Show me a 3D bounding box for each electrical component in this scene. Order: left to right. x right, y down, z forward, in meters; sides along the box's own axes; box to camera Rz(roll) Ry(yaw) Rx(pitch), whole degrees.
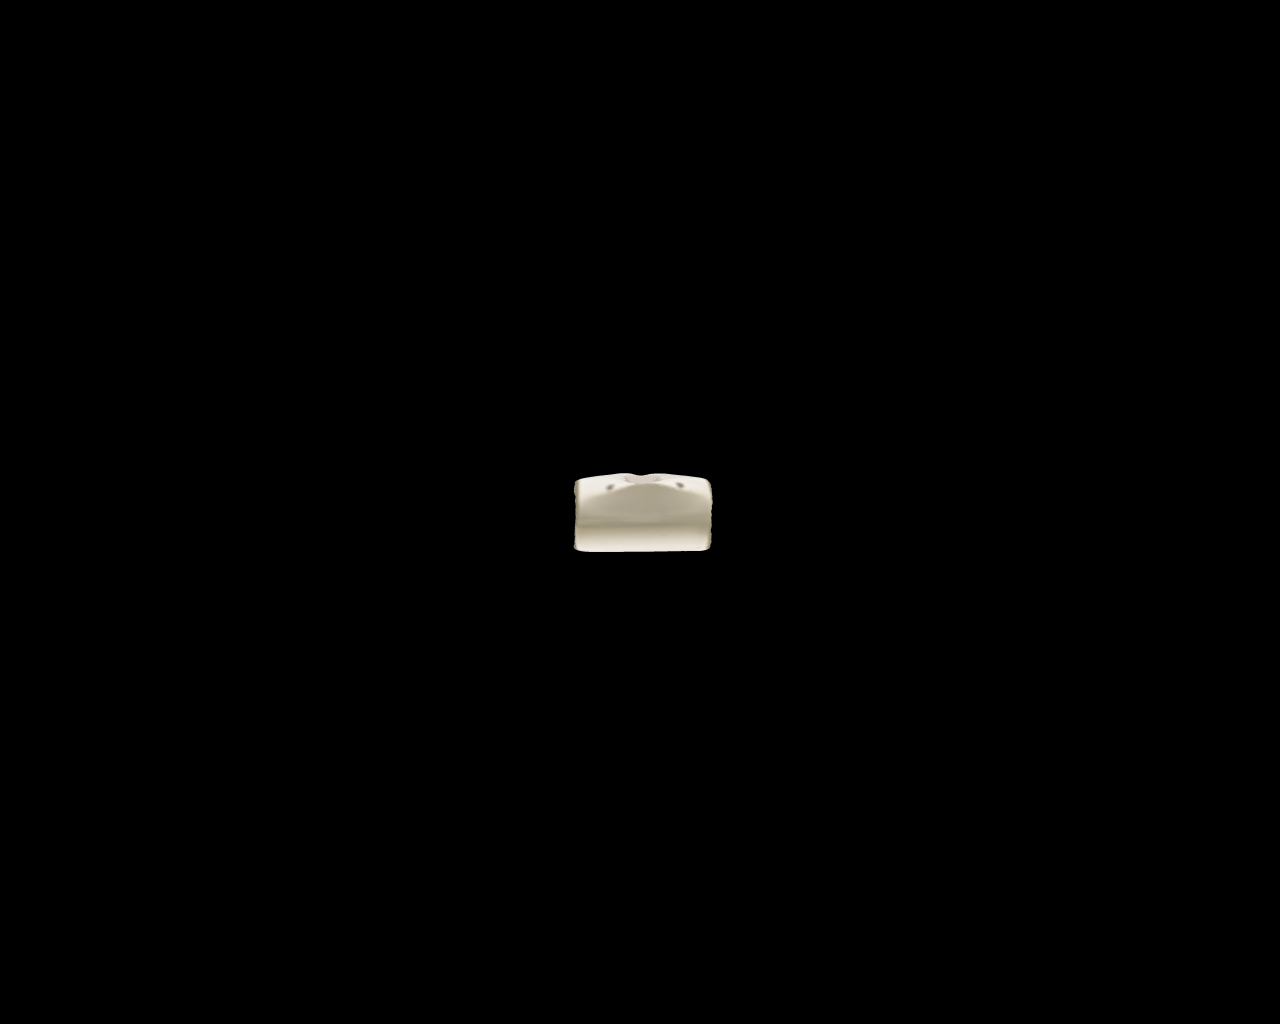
[{"bbox_3d":[0.001,-0.003,0.650,0.077,0.043,0.079,0,12,-2],"label":"electrical component"}]
